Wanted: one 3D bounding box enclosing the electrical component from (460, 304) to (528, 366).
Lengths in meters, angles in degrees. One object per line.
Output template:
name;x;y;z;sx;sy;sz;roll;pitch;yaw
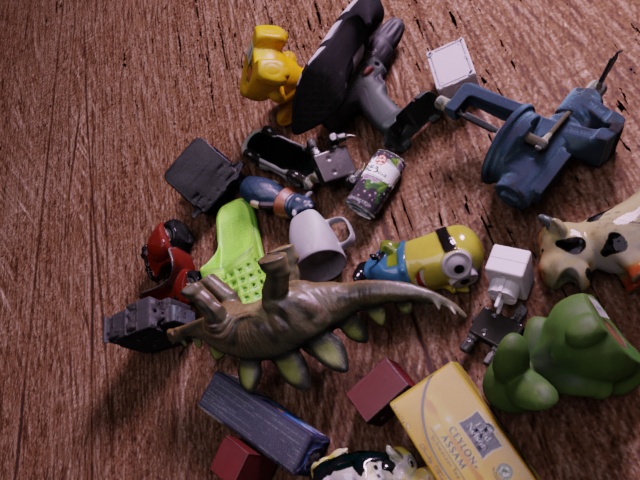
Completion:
electrical component;0.229;0.117;0.703;0.063;0.021;0.094;30;79;36

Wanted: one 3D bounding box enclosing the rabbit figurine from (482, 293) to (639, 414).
rabbit figurine;0.260;0.151;0.612;0.170;0.159;0.121;-42;63;25

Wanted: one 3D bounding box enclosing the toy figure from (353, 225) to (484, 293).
toy figure;0.139;0.032;0.760;0.180;0.082;0.089;-13;65;27

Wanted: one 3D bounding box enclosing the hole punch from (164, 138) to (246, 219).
hole punch;-0.215;-0.118;1.032;0.116;0.092;0.142;43;91;6

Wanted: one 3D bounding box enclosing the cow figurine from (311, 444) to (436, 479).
cow figurine;0.068;0.303;0.688;0.167;0.068;0.098;-29;52;14

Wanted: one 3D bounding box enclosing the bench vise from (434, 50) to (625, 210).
bench vise;0.277;-0.163;0.746;0.241;0.128;0.223;35;90;28

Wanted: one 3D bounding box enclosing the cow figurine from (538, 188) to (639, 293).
cow figurine;0.355;-0.004;0.652;0.195;0.085;0.127;-34;55;8

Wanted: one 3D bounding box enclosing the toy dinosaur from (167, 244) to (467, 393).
toy dinosaur;-0.040;0.108;0.772;0.472;0.105;0.198;-18;98;26

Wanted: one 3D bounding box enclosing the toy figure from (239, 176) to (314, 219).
toy figure;-0.071;-0.072;0.938;0.155;0.057;0.064;23;87;30

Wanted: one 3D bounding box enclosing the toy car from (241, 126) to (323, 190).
toy car;-0.063;-0.148;0.968;0.202;0.056;0.073;29;78;34

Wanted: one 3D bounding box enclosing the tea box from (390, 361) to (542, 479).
tea box;0.173;0.241;0.637;0.098;0.068;0.170;-39;65;9

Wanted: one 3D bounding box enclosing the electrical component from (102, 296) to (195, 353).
electrical component;-0.284;0.146;0.922;0.134;0.114;0.058;-21;62;22

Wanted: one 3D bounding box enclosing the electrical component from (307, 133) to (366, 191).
electrical component;0.029;-0.130;0.888;0.078;0.045;0.102;-14;80;-17

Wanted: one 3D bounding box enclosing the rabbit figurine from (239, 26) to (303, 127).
rabbit figurine;-0.052;-0.283;0.976;0.162;0.173;0.122;118;144;-51

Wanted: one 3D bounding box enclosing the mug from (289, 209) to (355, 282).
mug;-0.002;-0.003;0.854;0.109;0.080;0.107;-36;48;17

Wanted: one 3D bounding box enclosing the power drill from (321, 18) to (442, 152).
power drill;0.109;-0.257;0.907;0.232;0.086;0.207;-45;58;6

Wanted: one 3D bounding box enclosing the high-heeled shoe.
high-heeled shoe;0.022;-0.298;0.910;0.248;0.086;0.145;-49;20;23

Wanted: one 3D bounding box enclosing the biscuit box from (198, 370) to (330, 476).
biscuit box;-0.085;0.267;0.790;0.203;0.059;0.063;22;80;35

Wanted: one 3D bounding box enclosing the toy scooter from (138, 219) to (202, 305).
toy scooter;-0.285;0.057;0.990;0.135;0.075;0.184;-35;61;12
